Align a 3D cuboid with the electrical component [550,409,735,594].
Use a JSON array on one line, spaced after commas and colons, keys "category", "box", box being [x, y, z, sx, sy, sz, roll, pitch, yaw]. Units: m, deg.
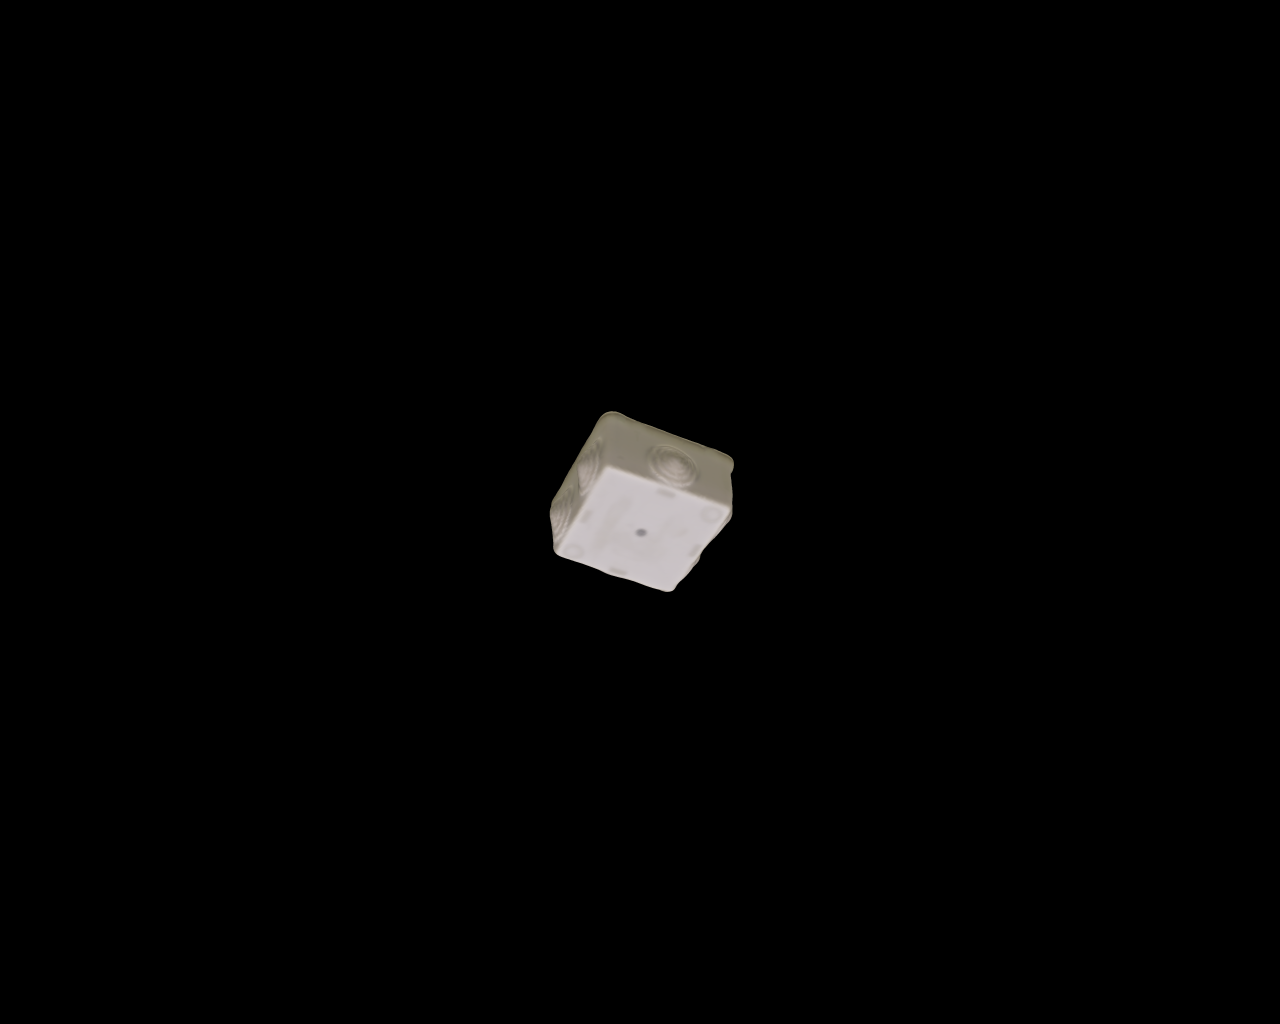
[{"category": "electrical component", "box": [0.001, -0.003, 0.650, 0.100, 0.048, 0.099, 20, -50, -17]}]
